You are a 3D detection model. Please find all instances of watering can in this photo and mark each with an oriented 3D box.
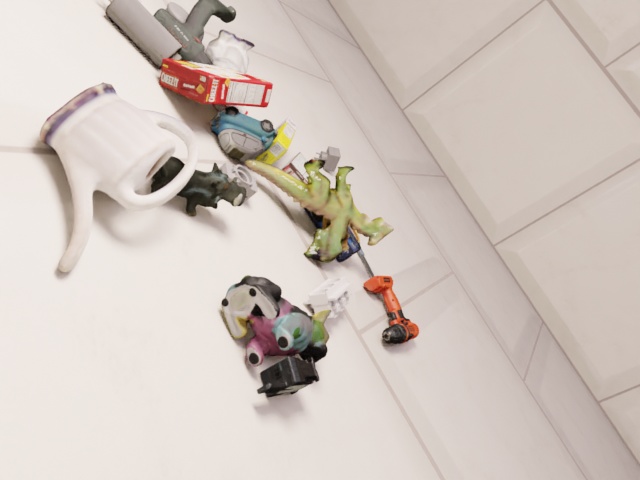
[{"bbox_3d":[-0.343,-0.122,0.816,0.224,0.102,0.355,39,46,-4],"label":"watering can"}]

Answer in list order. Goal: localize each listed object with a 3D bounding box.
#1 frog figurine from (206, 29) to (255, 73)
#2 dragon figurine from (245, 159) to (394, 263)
[{"bbox_3d":[-0.265,-0.499,1.467,0.136,0.123,0.161,24,73,-60],"label":"frog figurine"},{"bbox_3d":[0.004,-0.065,1.298,0.410,0.120,0.246,5,71,-25],"label":"dragon figurine"}]
